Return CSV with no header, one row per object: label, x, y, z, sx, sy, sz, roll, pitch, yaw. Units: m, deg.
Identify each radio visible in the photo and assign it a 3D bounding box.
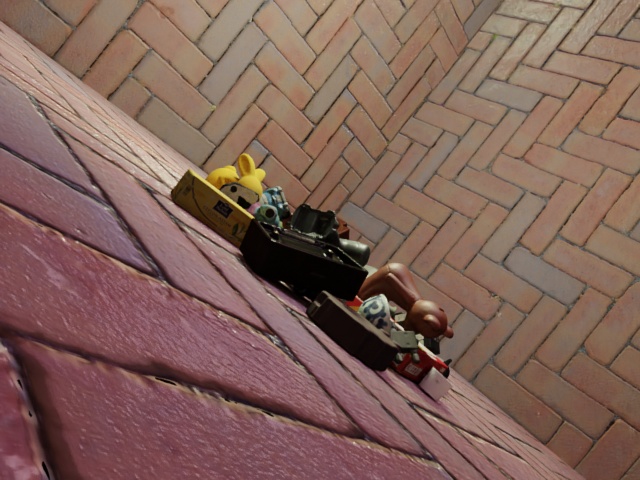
radio,-0.033,0.037,1.026,0.229,0.073,0.131,21,12,-32

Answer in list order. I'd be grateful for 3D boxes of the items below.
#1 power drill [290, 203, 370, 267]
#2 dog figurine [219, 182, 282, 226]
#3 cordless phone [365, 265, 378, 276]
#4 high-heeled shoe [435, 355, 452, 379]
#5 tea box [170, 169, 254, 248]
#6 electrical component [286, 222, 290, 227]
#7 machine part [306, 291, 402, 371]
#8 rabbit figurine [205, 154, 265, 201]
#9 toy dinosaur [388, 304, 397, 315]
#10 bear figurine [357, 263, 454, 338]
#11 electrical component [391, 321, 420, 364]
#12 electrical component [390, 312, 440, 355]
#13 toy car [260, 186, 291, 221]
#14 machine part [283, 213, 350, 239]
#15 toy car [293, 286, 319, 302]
power drill,-0.003,-0.004,1.297,0.232,0.086,0.207,16,-24,25
dog figurine,-0.153,-0.038,1.268,0.192,0.108,0.219,36,-5,11
cordless phone,0.068,0.110,1.472,0.184,0.146,0.089,34,-26,-10
high-heeled shoe,0.250,0.317,1.482,0.249,0.086,0.145,17,18,36
tea box,-0.210,-0.062,1.082,0.169,0.068,0.098,37,1,-27
electrical component,-0.032,-0.033,1.416,0.102,0.045,0.078,5,-24,17
machine part,0.059,0.158,0.947,0.179,0.056,0.179,37,0,0
rabbit figurine,-0.202,-0.127,1.357,0.173,0.162,0.121,14,-26,47
toy dinosaur,0.128,0.179,1.630,0.192,0.131,0.405,26,4,3
bear figurine,0.183,0.148,1.147,0.120,0.132,0.196,27,27,-53
electrical component,0.165,0.202,1.067,0.063,0.021,0.094,1,46,-10
electrical component,0.227,0.239,1.301,0.115,0.134,0.058,-17,-35,33
toy car,-0.154,-0.072,1.429,0.103,0.161,0.109,-8,71,-36
machine part,-0.031,-0.011,1.541,0.202,0.087,0.201,19,29,35
toy car,-0.059,0.068,1.139,0.202,0.053,0.089,37,-3,35
